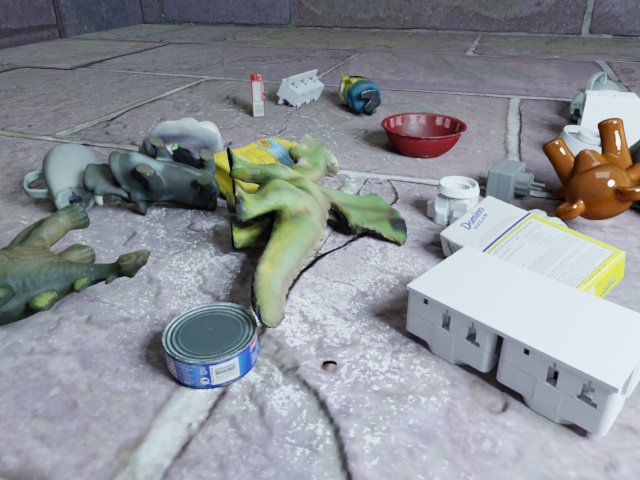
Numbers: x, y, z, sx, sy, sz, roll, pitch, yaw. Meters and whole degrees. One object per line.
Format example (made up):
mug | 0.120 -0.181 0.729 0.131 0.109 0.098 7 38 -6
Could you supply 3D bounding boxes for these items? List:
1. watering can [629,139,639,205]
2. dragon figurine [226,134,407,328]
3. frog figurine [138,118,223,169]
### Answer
watering can | 0.575 -0.113 0.776 0.224 0.102 0.355 2 29 7
dragon figurine | 0.002 -0.033 0.662 0.243 0.119 0.419 -1 36 -18
frog figurine | -0.236 -0.165 0.880 0.137 0.120 0.163 -21 41 2
